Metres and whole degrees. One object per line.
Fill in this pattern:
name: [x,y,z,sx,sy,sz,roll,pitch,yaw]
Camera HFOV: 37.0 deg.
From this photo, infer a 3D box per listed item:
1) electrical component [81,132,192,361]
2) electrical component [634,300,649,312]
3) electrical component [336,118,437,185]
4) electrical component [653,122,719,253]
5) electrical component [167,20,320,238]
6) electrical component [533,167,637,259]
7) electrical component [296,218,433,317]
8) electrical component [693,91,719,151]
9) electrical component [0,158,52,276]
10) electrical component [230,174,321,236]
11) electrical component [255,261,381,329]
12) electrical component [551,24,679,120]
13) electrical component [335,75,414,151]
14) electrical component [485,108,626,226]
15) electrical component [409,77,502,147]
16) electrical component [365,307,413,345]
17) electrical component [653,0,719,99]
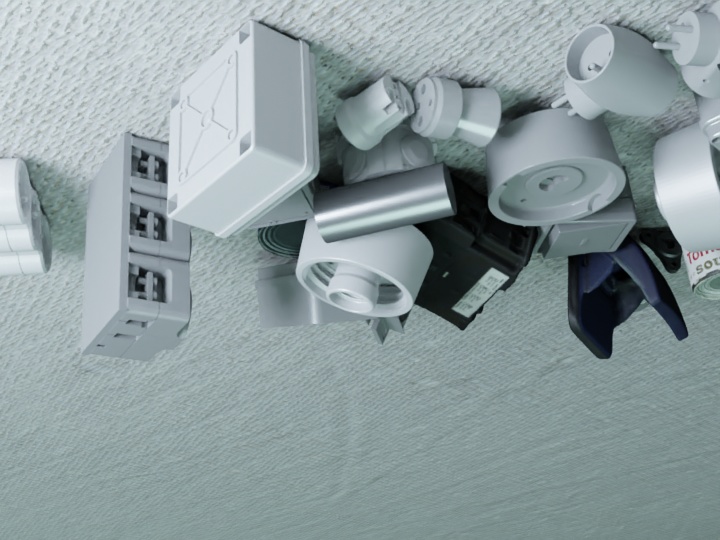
electrical component: [-0.169,-0.015,0.832,0.062,0.150,0.089,11,149,-29]
electrical component: [0.285,0.024,1.131,0.043,0.043,0.062,-2,155,-9]
electrical component: [0.023,-0.081,0.850,0.080,0.051,0.080,-4,154,-2]
electrical component: [0.276,-0.066,0.877,0.060,0.108,0.108,-16,153,34]
electrical component: [-0.082,-0.094,0.738,0.056,0.108,0.109,18,145,-36]
electrical component: [0.198,-0.048,0.943,0.096,0.061,0.061,-2,154,-8]
electrical component: [0.000,0.000,0.873,0.108,0.060,0.108,14,155,7]
electrical component: [0.316,-0.130,0.804,0.113,0.057,0.078,-26,148,35]
electrical component: [-0.299,-0.040,0.869,0.074,0.052,0.138,-3,154,-6]
electrical component: [-0.083,-0.072,0.836,0.096,0.061,0.061,-10,153,9]
electrical component: [-0.040,0.021,0.993,0.078,0.057,0.113,-3,177,-33]
electrical component: [0.176,-0.135,0.781,0.077,0.043,0.079,16,146,-38]
electrical component: [0.012,-0.116,0.791,0.046,0.040,0.040,-32,144,32]
electrical component: [0.151,-0.086,0.855,0.108,0.060,0.108,-5,155,-3]
electrical component: [0.070,-0.117,0.794,0.055,0.045,0.045,7,151,-24]
electrical component: [0.021,0.026,1.046,0.064,0.081,0.042,18,159,20]
electrical component: [0.244,-0.159,0.745,0.079,0.043,0.077,1,153,-13]
